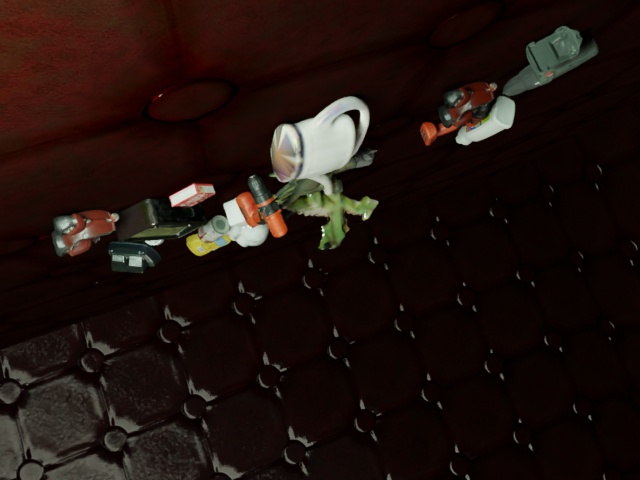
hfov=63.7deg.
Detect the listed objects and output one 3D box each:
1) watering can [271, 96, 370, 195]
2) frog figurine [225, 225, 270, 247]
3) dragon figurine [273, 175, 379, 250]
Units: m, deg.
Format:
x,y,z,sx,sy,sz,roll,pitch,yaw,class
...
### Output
x,y,z,sx,sy,sz,roll,pitch,yaw,class
-0.007,-0.183,1.159,0.226,0.105,0.340,-18,154,-27,watering can
-0.258,-0.043,1.794,0.159,0.124,0.135,1,126,-49,frog figurine
0.005,-0.085,1.692,0.413,0.243,0.121,-20,178,-21,dragon figurine
